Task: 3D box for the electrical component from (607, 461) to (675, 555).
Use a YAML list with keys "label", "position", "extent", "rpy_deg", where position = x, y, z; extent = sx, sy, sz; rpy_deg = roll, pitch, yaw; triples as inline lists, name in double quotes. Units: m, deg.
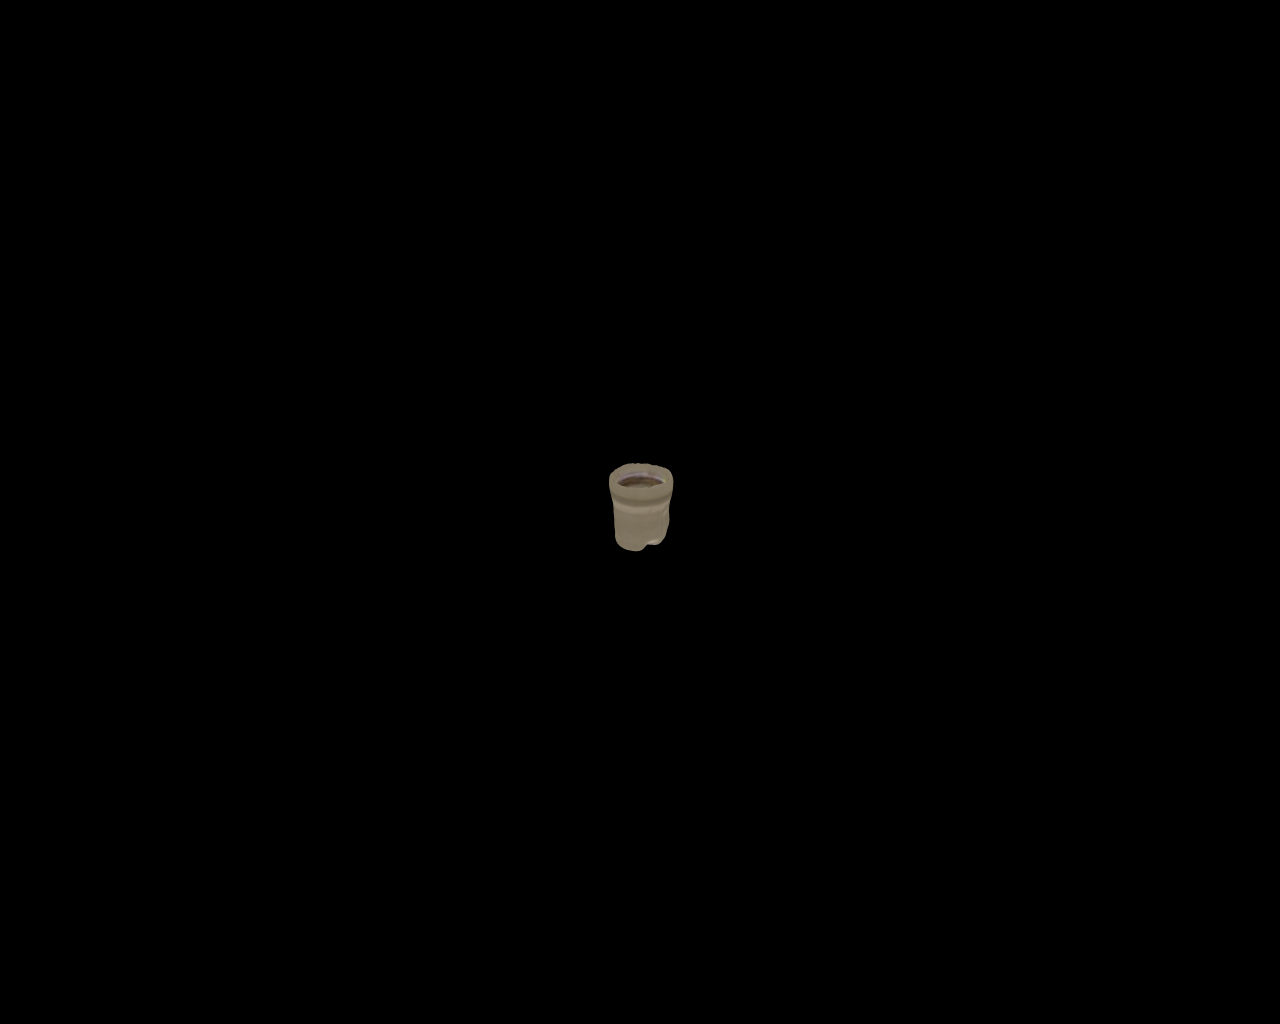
- label: "electrical component"
  position: [0.001, -0.003, 0.650]
  extent: [0.040, 0.046, 0.040]
  rpy_deg: [0, 27, 0]
